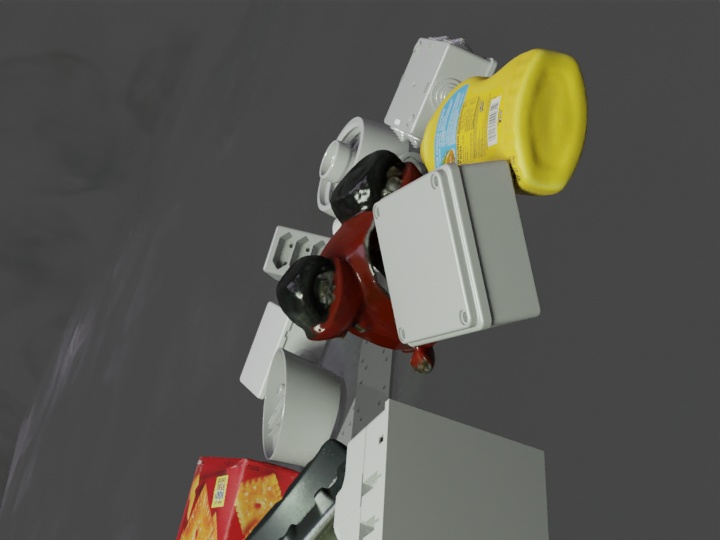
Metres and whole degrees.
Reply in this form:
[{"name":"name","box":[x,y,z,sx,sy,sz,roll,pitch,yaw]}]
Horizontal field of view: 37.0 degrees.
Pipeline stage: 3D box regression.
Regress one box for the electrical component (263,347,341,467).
[{"name":"electrical component","box":[-0.060,0.126,0.971,0.099,0.064,0.099,-53,25,38]}]

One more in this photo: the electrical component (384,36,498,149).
[{"name":"electrical component","box":[0.067,-0.153,0.938,0.099,0.048,0.100,-67,19,8]}]

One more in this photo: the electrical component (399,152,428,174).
[{"name":"electrical component","box":[0.034,-0.084,0.970,0.065,0.044,0.044,-12,59,62]}]

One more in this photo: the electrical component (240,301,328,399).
[{"name":"electrical component","box":[-0.075,0.085,1.074,0.099,0.048,0.100,-70,19,-1]}]

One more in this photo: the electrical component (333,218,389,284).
[{"name":"electrical component","box":[0.024,-0.023,0.916,0.077,0.043,0.079,-25,74,32]}]

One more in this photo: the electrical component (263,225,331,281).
[{"name":"electrical component","box":[-0.039,-0.003,1.045,0.076,0.083,0.047,44,-119,-69]}]

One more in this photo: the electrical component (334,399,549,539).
[{"name":"electrical component","box":[0.043,0.178,0.582,0.060,0.105,0.186,-49,28,45]}]

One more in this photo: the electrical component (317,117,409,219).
[{"name":"electrical component","box":[-0.004,-0.098,1.053,0.108,0.060,0.108,-53,24,38]}]

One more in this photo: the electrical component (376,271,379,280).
[{"name":"electrical component","box":[0.000,0.000,0.976,0.044,0.044,0.065,168,116,-67]}]

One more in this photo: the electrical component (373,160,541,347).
[{"name":"electrical component","box":[0.063,-0.009,0.734,0.109,0.056,0.108,-23,77,64]}]
